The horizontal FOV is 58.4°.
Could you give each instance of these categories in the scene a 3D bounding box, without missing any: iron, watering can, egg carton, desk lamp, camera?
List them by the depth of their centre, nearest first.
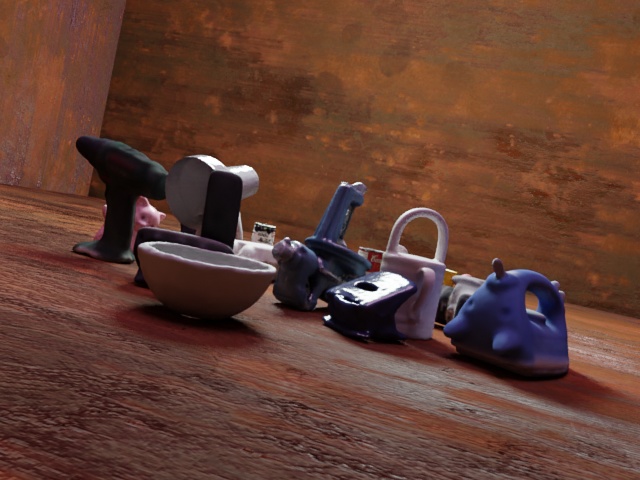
[{"bbox_3d":[0.291,0.107,0.801,0.259,0.141,0.118,10,2,-42],"label":"iron"},{"bbox_3d":[0.138,0.045,0.887,0.101,0.194,0.172,11,2,-33],"label":"watering can"},{"bbox_3d":[-0.180,-0.035,1.007,0.117,0.213,0.204,13,2,23],"label":"desk lamp"},{"bbox_3d":[0.250,0.112,1.026,0.136,0.101,0.144,13,2,38],"label":"camera"},{"bbox_3d":[-0.130,0.043,1.180,0.107,0.069,0.151,13,2,38],"label":"egg carton"}]

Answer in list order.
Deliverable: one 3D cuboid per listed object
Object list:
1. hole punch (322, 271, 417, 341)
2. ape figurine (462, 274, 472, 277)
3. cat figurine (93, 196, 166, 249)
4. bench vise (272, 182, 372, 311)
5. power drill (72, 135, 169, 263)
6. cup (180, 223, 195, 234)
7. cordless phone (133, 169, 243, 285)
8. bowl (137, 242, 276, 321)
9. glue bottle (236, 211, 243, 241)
[{"bbox_3d":[0.068,0.086,0.791,0.101,0.091,0.108,11,2,-32],"label":"hole punch"},{"bbox_3d":[0.335,0.125,1.338,0.078,0.092,0.076,11,2,-34],"label":"ape figurine"},{"bbox_3d":[-0.386,-0.035,1.172,0.128,0.118,0.067,11,2,-16],"label":"cat figurine"},{"bbox_3d":[0.019,0.006,0.930,0.121,0.220,0.208,13,2,23],"label":"bench vise"},{"bbox_3d":[-0.366,-0.072,1.011,0.228,0.208,0.076,13,2,27],"label":"power drill"},{"bbox_3d":[-0.289,-0.009,1.343,0.092,0.095,0.117,11,2,-18],"label":"cup"},{"bbox_3d":[-0.185,-0.016,0.829,0.147,0.185,0.094,12,2,2],"label":"cordless phone"},{"bbox_3d":[-0.140,0.054,0.692,0.167,0.075,0.167,12,2,0],"label":"bowl"},{"bbox_3d":[-0.222,-0.037,1.428,0.078,0.173,0.037,11,2,-31],"label":"glue bottle"}]
